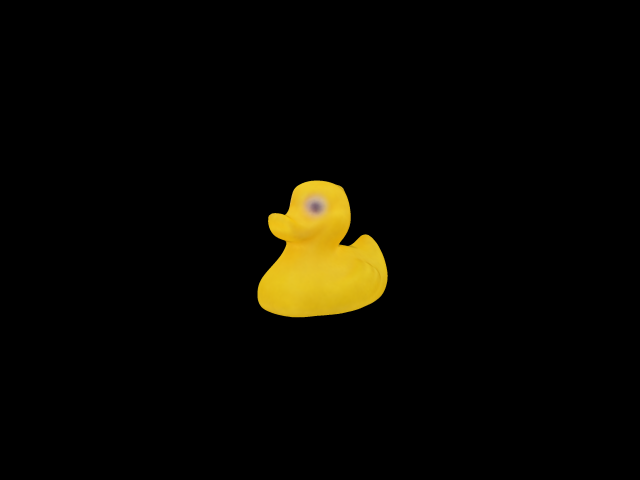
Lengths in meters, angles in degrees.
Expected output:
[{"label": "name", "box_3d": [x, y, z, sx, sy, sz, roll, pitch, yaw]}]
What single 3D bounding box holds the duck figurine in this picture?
[{"label": "duck figurine", "box_3d": [0.004, 0.001, 0.400, 0.105, 0.086, 0.077, -8, 11, -43]}]
